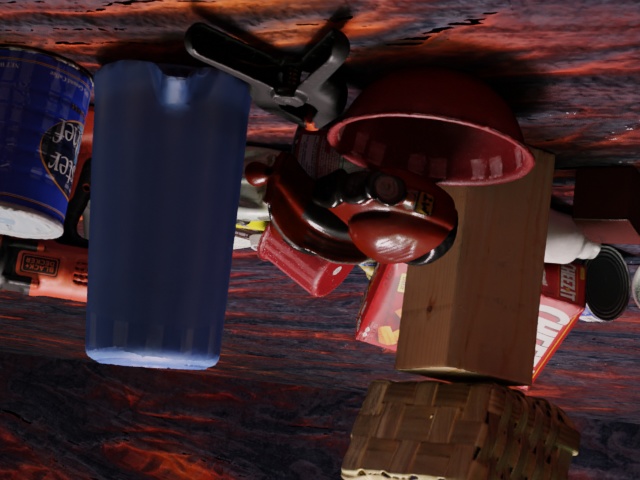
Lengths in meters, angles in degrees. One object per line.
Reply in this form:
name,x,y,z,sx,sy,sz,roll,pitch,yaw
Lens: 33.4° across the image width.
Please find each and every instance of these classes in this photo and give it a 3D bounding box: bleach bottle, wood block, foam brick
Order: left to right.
wood block,0.136,0.019,0.940,0.090,0.206,0.091,15,-14,-25
bleach bottle,0.176,-0.019,1.068,0.250,0.068,0.103,12,-11,-21
foam brick,0.267,-0.031,0.978,0.053,0.051,0.078,2,-15,29

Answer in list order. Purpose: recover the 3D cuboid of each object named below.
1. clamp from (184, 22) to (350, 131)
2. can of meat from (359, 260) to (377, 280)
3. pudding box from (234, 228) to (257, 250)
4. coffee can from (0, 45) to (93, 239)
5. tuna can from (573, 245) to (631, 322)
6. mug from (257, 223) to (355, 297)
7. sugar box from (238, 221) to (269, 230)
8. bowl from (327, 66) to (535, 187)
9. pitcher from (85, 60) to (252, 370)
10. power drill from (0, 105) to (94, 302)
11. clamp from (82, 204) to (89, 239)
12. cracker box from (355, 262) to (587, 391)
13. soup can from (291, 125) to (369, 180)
clamp,-0.015,-0.123,0.811,0.120,0.039,0.171,10,-7,24
can of meat,0.091,0.015,1.266,0.102,0.057,0.083,2,-17,22
pudding box,-0.129,-0.015,1.321,0.089,0.039,0.114,15,-13,-36
coffee can,-0.258,-0.082,0.917,0.103,0.140,0.103,8,-14,2
tuna can,0.311,0.050,1.206,0.085,0.086,0.034,0,-4,-36
mug,-0.008,0.001,1.156,0.081,0.093,0.117,38,-29,20
sugar box,-0.132,-0.047,1.178,0.176,0.048,0.093,4,-15,13
bowl,0.089,-0.092,0.833,0.162,0.055,0.162,9,-13,2
pitcher,-0.129,-0.017,0.887,0.145,0.243,0.149,-3,-11,34
power drill,-0.276,-0.042,0.995,0.184,0.187,0.057,11,-12,-16
clamp,-0.217,-0.048,1.120,0.165,0.036,0.210,-3,-39,21
cracker box,0.161,0.072,1.177,0.213,0.072,0.164,17,-43,-3
soup can,0.030,-0.067,0.949,0.102,0.068,0.068,6,1,11
